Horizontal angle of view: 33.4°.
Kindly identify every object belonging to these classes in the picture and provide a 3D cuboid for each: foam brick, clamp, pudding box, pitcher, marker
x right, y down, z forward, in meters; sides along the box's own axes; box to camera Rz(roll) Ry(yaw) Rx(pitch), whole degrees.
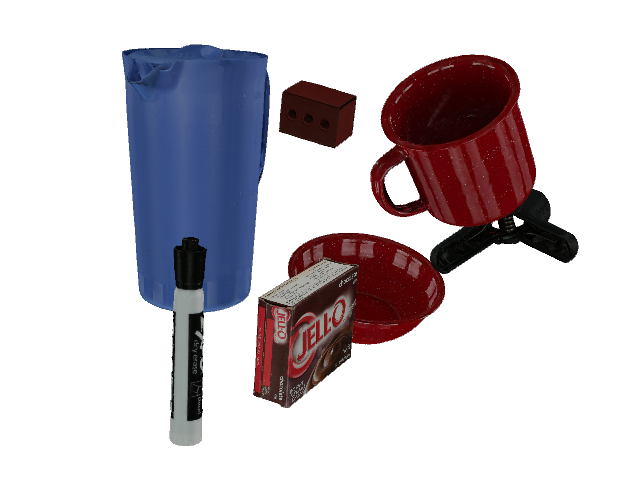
[{"bbox_3d":[-0.004,-0.151,1.267,0.078,0.053,0.051,18,32,21],"label":"foam brick"},{"bbox_3d":[0.172,-0.014,0.938,0.120,0.039,0.171,3,26,20],"label":"clamp"},{"bbox_3d":[-0.011,0.073,0.885,0.039,0.090,0.113,15,24,24],"label":"pudding box"},{"bbox_3d":[-0.112,-0.063,1.013,0.149,0.243,0.145,-2,15,-13],"label":"pitcher"},{"bbox_3d":[-0.076,0.058,0.612,0.020,0.121,0.020,3,11,-1],"label":"marker"}]

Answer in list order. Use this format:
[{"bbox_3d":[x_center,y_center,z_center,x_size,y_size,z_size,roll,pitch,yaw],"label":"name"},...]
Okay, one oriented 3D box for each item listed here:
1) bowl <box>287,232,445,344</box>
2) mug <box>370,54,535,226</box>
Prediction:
[{"bbox_3d":[0.044,0.057,1.095,0.162,0.055,0.162,6,33,-4],"label":"bowl"},{"bbox_3d":[0.087,-0.057,0.713,0.117,0.081,0.093,-34,41,-7],"label":"mug"}]
